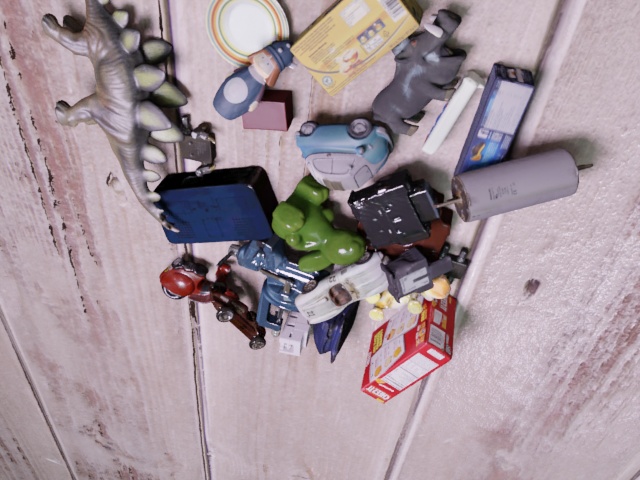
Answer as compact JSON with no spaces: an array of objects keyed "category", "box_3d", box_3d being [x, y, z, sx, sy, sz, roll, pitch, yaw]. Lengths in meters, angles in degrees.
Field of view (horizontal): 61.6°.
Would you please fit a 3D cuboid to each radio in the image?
[{"category":"radio","box_3d":[-0.202,-0.065,1.038,0.230,0.073,0.130,-4,127,16]}]

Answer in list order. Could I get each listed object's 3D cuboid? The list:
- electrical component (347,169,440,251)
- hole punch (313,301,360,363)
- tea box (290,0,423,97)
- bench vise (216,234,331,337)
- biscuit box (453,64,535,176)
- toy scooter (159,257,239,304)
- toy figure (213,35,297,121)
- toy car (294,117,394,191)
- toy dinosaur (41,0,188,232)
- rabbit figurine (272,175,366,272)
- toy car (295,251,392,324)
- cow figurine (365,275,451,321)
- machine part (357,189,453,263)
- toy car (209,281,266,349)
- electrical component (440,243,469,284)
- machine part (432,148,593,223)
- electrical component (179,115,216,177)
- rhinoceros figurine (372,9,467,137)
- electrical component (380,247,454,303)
[{"category":"electrical component","box_3d":[0.129,-0.050,0.899,0.134,0.058,0.114,-19,121,27]},{"category":"hole punch","box_3d":[0.022,0.177,1.152,0.092,0.116,0.142,22,131,8]},{"category":"tea box","box_3d":[0.052,-0.300,0.773,0.170,0.068,0.098,-28,117,34]},{"category":"bench vise","box_3d":[-0.096,0.100,1.112,0.224,0.129,0.240,13,122,0]},{"category":"biscuit box","box_3d":[0.264,-0.163,0.832,0.059,0.063,0.202,14,131,3]},{"category":"toy scooter","box_3d":[-0.257,0.086,1.176,0.184,0.075,0.135,21,132,-7]},{"category":"toy figure","box_3d":[-0.099,-0.247,0.824,0.154,0.058,0.064,-38,120,23]},{"category":"toy car","box_3d":[0.035,-0.133,0.875,0.162,0.103,0.109,3,163,15]},{"category":"toy dinosaur","box_3d":[-0.331,-0.224,0.902,0.199,0.105,0.470,5,122,10]},{"category":"rabbit figurine","box_3d":[-0.002,-0.003,0.984,0.170,0.121,0.159,34,142,7]},{"category":"toy car","box_3d":[0.048,0.089,1.010,0.202,0.056,0.073,-29,118,13]},{"category":"cow figurine","box_3d":[0.175,0.098,1.054,0.167,0.098,0.068,-15,105,20]},{"category":"machine part","box_3d":[0.152,-0.026,0.982,0.179,0.056,0.179,8,129,10]},{"category":"toy car","box_3d":[-0.172,0.160,1.151,0.053,0.089,0.201,-28,136,5]},{"category":"electrical component","box_3d":[0.249,0.048,1.038,0.063,0.021,0.094,16,132,2]},{"category":"machine part","box_3d":[0.290,-0.082,0.808,0.243,0.079,0.079,-14,127,-2]},{"category":"electrical component","box_3d":[-0.219,-0.168,0.974,0.078,0.045,0.102,14,131,2]},{"category":"rhinoceros figurine","box_3d":[0.149,-0.245,0.796,0.112,0.073,0.190,36,131,-1]},{"category":"electrical component","box_3d":[0.175,0.054,0.965,0.119,0.048,0.074,-28,123,-5]}]
